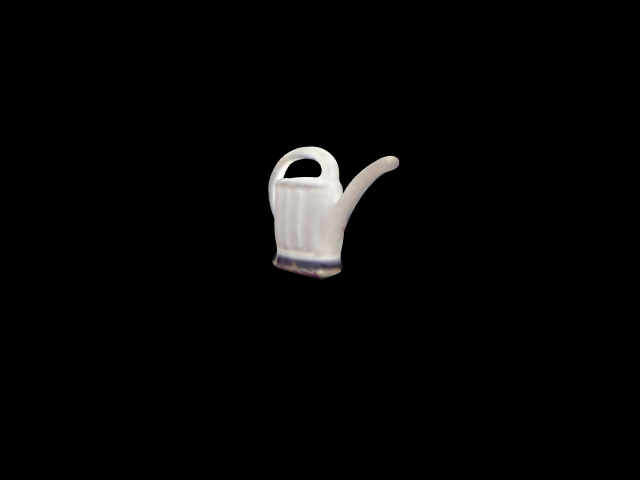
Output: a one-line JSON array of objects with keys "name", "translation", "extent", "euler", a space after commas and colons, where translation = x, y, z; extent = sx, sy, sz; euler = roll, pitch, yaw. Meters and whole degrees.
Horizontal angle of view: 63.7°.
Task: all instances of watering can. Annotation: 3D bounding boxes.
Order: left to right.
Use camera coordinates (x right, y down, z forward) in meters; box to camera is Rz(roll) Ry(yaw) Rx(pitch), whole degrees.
[{"name": "watering can", "translation": [0.003, -0.043, 0.850], "extent": [0.104, 0.223, 0.348], "euler": [-4, 8, -33]}]
